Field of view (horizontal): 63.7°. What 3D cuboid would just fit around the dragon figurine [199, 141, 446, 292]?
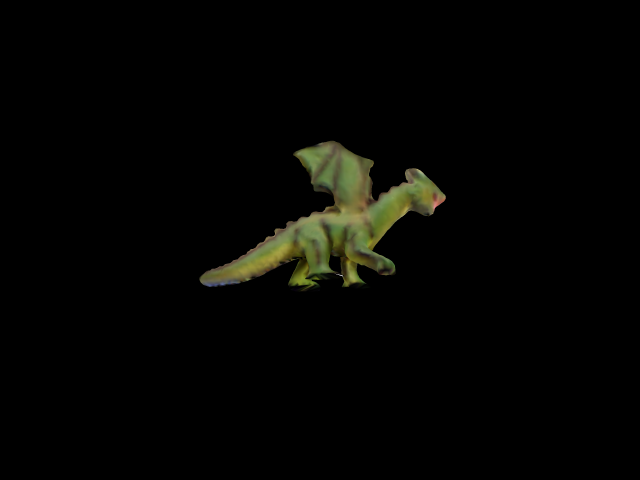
[{"bbox_3d":[0.003,-0.043,0.850,0.410,0.246,0.121,-1,-15,5],"label":"dragon figurine"}]
